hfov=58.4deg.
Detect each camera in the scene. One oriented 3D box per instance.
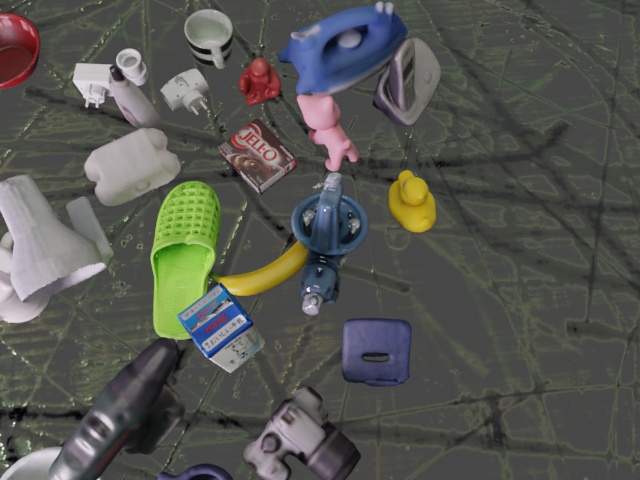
[{"bbox_3d":[-0.020,0.304,0.829,0.136,0.101,0.143,38,76,12],"label":"camera"}]

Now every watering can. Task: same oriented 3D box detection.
[{"bbox_3d":[-0.494,0.066,0.857,0.101,0.194,0.173,-5,72,-1],"label":"watering can"}]

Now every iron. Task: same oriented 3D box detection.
[{"bbox_3d":[0.056,-0.367,1.026,0.258,0.141,0.118,-26,74,-8],"label":"iron"}]

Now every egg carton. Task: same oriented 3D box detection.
[{"bbox_3d":[-0.321,-0.124,0.985,0.150,0.069,0.107,-29,74,-9],"label":"egg carton"}]

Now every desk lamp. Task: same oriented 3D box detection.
[{"bbox_3d":[-0.402,0.003,0.868,0.118,0.213,0.203,-28,74,-9],"label":"desk lamp"}]

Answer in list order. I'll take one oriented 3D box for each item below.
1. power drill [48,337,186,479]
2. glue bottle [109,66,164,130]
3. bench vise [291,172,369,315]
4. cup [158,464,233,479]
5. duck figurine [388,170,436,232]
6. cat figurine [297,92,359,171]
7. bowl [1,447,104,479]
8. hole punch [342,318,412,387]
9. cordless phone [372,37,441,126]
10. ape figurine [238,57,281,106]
[{"bbox_3d":[-0.258,0.240,0.793,0.075,0.208,0.230,35,75,11],"label":"power drill"},{"bbox_3d":[-0.321,-0.241,0.969,0.078,0.173,0.037,34,75,11],"label":"glue bottle"},{"bbox_3d":[0.020,0.002,0.865,0.121,0.220,0.207,-6,72,-1],"label":"bench vise"},{"bbox_3d":[-0.169,0.360,0.814,0.117,0.095,0.092,22,73,7],"label":"cup"},{"bbox_3d":[0.158,-0.069,0.959,0.077,0.086,0.104,-24,73,-7],"label":"duck figurine"},{"bbox_3d":[0.015,-0.198,0.984,0.067,0.118,0.127,-33,75,-10],"label":"cat figurine"},{"bbox_3d":[-0.374,0.383,0.817,0.167,0.075,0.167,0,72,0],"label":"bowl"},{"bbox_3d":[0.088,0.173,0.877,0.108,0.091,0.101,1,72,1],"label":"hole punch"},{"bbox_3d":[0.157,-0.298,0.981,0.094,0.185,0.148,26,74,9],"label":"cordless phone"},{"bbox_3d":[-0.107,-0.292,1.028,0.077,0.092,0.076,19,73,6],"label":"ape figurine"}]
